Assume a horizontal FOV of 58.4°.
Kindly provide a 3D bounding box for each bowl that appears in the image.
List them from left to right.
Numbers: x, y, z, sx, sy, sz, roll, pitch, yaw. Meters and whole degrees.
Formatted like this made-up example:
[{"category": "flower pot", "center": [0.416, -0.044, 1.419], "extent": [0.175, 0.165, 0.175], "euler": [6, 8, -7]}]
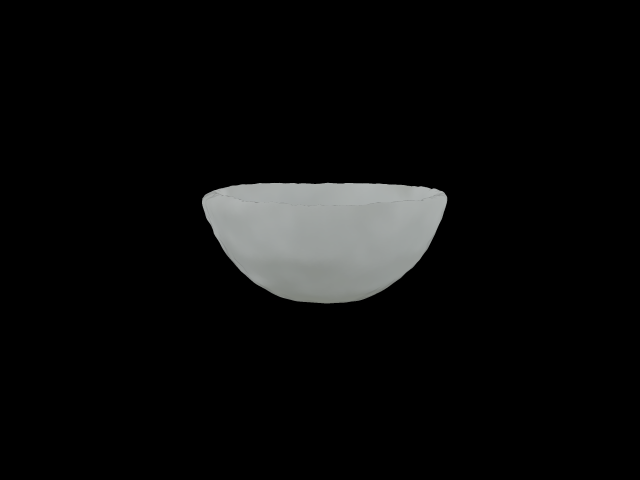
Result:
[{"category": "bowl", "center": [0.004, 0.001, 0.400], "extent": [0.167, 0.075, 0.167], "euler": [0, 10, 0]}]
